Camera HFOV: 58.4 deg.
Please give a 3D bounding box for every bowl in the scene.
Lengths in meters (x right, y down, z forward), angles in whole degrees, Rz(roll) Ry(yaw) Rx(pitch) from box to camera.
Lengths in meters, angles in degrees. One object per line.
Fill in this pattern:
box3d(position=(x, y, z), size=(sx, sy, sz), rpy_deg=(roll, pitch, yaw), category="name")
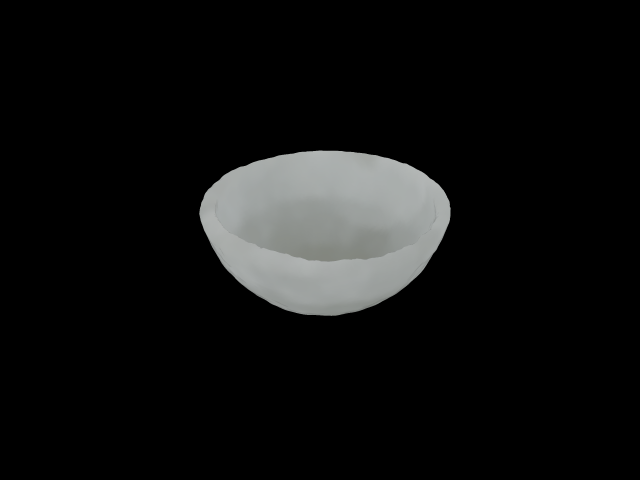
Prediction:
box3d(position=(0.004, 0.001, 0.400), size=(0.167, 0.075, 0.167), rpy_deg=(0, 31, 0), category="bowl")
